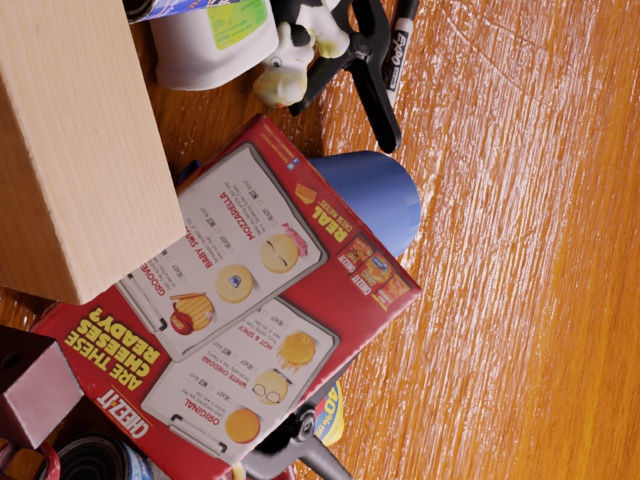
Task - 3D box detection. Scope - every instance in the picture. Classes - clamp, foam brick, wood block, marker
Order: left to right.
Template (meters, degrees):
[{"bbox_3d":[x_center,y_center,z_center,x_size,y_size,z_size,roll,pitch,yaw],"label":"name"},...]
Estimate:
[{"bbox_3d":[-0.201,0.091,0.681,0.053,0.078,0.051,-51,137,-39],"label":"foam brick"},{"bbox_3d":[-0.157,-0.079,0.588,0.090,0.090,0.206,-38,126,-41],"label":"wood block"},{"bbox_3d":[-0.021,0.160,0.906,0.209,0.036,0.164,-15,114,-51],"label":"clamp"},{"bbox_3d":[0.020,-0.167,0.960,0.120,0.039,0.171,11,67,-41],"label":"clamp"},{"bbox_3d":[0.080,-0.193,1.085,0.020,0.020,0.121,26,77,-56],"label":"marker"}]

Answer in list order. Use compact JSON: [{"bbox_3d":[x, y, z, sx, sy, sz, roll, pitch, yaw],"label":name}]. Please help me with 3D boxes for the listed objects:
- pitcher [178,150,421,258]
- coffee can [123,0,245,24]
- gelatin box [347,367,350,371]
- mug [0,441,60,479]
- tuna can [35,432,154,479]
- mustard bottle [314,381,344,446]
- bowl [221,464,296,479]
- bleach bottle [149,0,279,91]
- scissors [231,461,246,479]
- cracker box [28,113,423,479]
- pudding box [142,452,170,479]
[{"bbox_3d":[-0.006,0.001,0.903,0.242,0.145,0.149,-21,121,-56],"label":"pitcher"},{"bbox_3d":[-0.073,-0.200,0.681,0.140,0.103,0.103,-21,117,-37],"label":"coffee can"},{"bbox_3d":[0.009,0.081,1.043,0.089,0.030,0.073,35,70,-54],"label":"gelatin box"},{"bbox_3d":[-0.207,0.184,0.692,0.117,0.082,0.093,-64,144,-22],"label":"mug"},{"bbox_3d":[-0.162,0.181,0.757,0.033,0.086,0.086,51,56,-47],"label":"tuna can"},{"bbox_3d":[-0.027,0.148,0.980,0.191,0.058,0.096,47,61,-51],"label":"mustard bottle"},{"bbox_3d":[-0.086,0.246,0.917,0.161,0.055,0.162,-21,116,-53],"label":"bowl"},{"bbox_3d":[-0.100,-0.241,0.761,0.102,0.068,0.251,-41,129,-42],"label":"bleach bottle"},{"bbox_3d":[-0.109,0.202,0.747,0.201,0.016,0.096,10,82,-53],"label":"scissors"},{"bbox_3d":[-0.064,0.043,0.735,0.213,0.072,0.164,-43,100,1],"label":"cracker box"},{"bbox_3d":[-0.114,0.149,0.824,0.090,0.039,0.113,171,-71,-81],"label":"pudding box"}]
